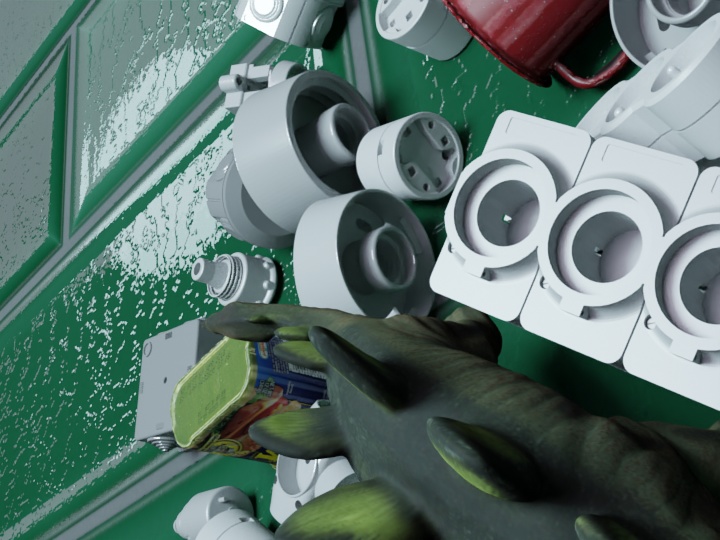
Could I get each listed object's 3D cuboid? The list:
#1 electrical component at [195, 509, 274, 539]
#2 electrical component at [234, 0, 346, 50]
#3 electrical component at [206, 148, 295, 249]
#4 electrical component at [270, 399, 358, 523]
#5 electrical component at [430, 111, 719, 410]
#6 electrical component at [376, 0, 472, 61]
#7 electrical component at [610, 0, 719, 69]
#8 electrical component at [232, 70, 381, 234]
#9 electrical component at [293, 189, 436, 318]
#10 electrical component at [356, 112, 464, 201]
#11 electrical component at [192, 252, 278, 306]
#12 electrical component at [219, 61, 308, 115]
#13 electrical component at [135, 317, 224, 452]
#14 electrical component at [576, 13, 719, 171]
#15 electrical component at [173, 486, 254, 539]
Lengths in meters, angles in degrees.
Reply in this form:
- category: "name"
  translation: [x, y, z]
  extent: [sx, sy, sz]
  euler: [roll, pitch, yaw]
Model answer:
- category: "electrical component"
  translation: [-0.077, 0.195, 0.719]
  extent: [0.047, 0.055, 0.055]
  euler: [18, 90, 51]
- category: "electrical component"
  translation: [-0.055, -0.210, 0.843]
  extent: [0.080, 0.080, 0.051]
  euler: [48, 119, 50]
- category: "electrical component"
  translation: [-0.071, -0.057, 0.798]
  extent: [0.051, 0.080, 0.080]
  euler: [10, 83, 59]
- category: "electrical component"
  translation: [-0.014, 0.132, 0.670]
  extent: [0.079, 0.044, 0.077]
  euler: [33, 102, 53]
- category: "electrical component"
  translation: [0.115, -0.005, 0.466]
  extent: [0.150, 0.062, 0.089]
  euler: [23, 90, 37]
- category: "electrical component"
  translation: [0.046, -0.171, 0.718]
  extent: [0.055, 0.047, 0.055]
  euler: [-25, 56, 45]
- category: "electrical component"
  translation: [0.177, -0.139, 0.538]
  extent: [0.099, 0.064, 0.099]
  euler: [-2, 87, 49]
- category: "electrical component"
  translation: [-0.026, -0.083, 0.729]
  extent: [0.060, 0.108, 0.108]
  euler: [-22, 59, 39]
- category: "electrical component"
  translation: [0.000, 0.000, 0.668]
  extent: [0.064, 0.099, 0.099]
  euler: [-18, 62, 41]
- category: "electrical component"
  translation: [0.031, -0.071, 0.691]
  extent: [0.047, 0.055, 0.055]
  euler: [-3, 73, 56]
- category: "electrical component"
  translation: [-0.097, 0.007, 0.818]
  extent: [0.048, 0.062, 0.048]
  euler: [-27, 55, 45]
- category: "electrical component"
  translation: [-0.069, -0.139, 0.848]
  extent: [0.055, 0.066, 0.048]
  euler: [-1, 74, 32]
- category: "electrical component"
  translation: [-0.133, 0.090, 0.841]
  extent: [0.100, 0.048, 0.099]
  euler: [-22, 60, 46]
- category: "electrical component"
  translation: [0.157, -0.062, 0.506]
  extent: [0.052, 0.074, 0.138]
  euler: [-53, 5, -16]
- category: "electrical component"
  translation: [-0.110, 0.181, 0.779]
  extent: [0.078, 0.040, 0.040]
  euler: [-25, 57, 46]
